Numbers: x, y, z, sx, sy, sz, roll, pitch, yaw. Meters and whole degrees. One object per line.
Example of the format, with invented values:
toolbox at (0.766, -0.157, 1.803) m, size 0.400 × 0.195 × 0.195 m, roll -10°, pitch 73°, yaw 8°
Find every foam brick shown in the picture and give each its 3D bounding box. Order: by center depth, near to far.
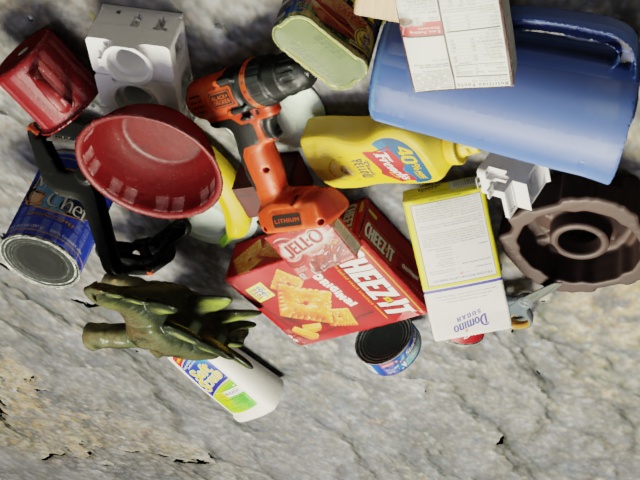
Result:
foam brick at (-0.054, -0.064, 1.242) m, size 0.078 × 0.051 × 0.053 m, roll -4°, pitch 138°, yaw 24°

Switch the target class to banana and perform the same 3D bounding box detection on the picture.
banana at (-0.127, -0.066, 1.265) m, size 0.070 × 0.037 × 0.197 m, roll -18°, pitch 126°, yaw 11°

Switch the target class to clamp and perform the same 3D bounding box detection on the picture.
clamp at (-0.255, -0.084, 1.240) m, size 0.210 × 0.165 × 0.036 m, roll 44°, pitch -170°, yaw 18°
clamp at (-0.234, 0.017, 1.372) m, size 0.120 × 0.039 × 0.172 m, roll -8°, pitch 163°, yaw -18°

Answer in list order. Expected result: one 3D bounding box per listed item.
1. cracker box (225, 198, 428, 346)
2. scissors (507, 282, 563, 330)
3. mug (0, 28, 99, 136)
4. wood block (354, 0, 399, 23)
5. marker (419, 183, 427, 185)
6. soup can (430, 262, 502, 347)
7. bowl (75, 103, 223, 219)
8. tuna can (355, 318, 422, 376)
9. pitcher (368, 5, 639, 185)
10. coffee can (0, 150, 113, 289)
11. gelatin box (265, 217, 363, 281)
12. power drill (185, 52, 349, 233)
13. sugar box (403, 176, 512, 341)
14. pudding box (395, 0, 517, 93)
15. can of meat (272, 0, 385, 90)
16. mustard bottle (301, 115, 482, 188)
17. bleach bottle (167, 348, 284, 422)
cracker box at (0.014, 0.048, 1.346) m, size 0.214 × 0.072 × 0.164 m, roll -18°, pitch 132°, yaw 35°
scissors at (0.231, 0.069, 1.297) m, size 0.096 × 0.016 × 0.202 m, roll 20°, pitch 161°, yaw 9°
mug at (-0.293, -0.169, 1.147) m, size 0.093 × 0.117 × 0.081 m, roll -40°, pitch 119°, yaw 4°
wood block at (0.088, -0.285, 0.878) m, size 0.091 × 0.090 × 0.206 m, roll 12°, pitch 142°, yaw 4°
marker at (0.126, -0.103, 1.155) m, size 0.020 × 0.020 × 0.121 m, roll 17°, pitch 143°, yaw -2°
soup can at (0.176, 0.068, 1.291) m, size 0.068 × 0.068 × 0.102 m, roll 12°, pitch 120°, yaw 4°
bowl at (-0.175, -0.094, 1.138) m, size 0.162 × 0.055 × 0.162 m, roll 9°, pitch 143°, yaw 7°
tuna can at (0.091, 0.138, 1.421) m, size 0.086 × 0.086 × 0.033 m, roll -11°, pitch 137°, yaw 31°
pitcher at (0.173, -0.148, 0.997) m, size 0.243 × 0.145 × 0.149 m, roll 13°, pitch 103°, yaw 8°
coffee can at (-0.319, -0.026, 1.312) m, size 0.103 × 0.140 × 0.103 m, roll 10°, pitch 142°, yaw 8°
gelatin box at (-0.008, 0.002, 1.229) m, size 0.089 × 0.030 × 0.073 m, roll -24°, pitch 116°, yaw 36°
power drill at (-0.041, -0.102, 1.113) m, size 0.185 × 0.057 × 0.187 m, roll -6°, pitch 116°, yaw 47°
sugar box at (0.156, 0.022, 1.209) m, size 0.093 × 0.048 × 0.176 m, roll -11°, pitch 111°, yaw 10°
pudding box at (0.115, -0.178, 0.896) m, size 0.090 × 0.039 × 0.113 m, roll -1°, pitch 139°, yaw 17°
can of meat at (0.008, -0.204, 1.014) m, size 0.102 × 0.084 × 0.058 m, roll 35°, pitch 139°, yaw -23°
mustard bottle at (0.081, -0.096, 1.124) m, size 0.192 × 0.058 × 0.096 m, roll -1°, pitch 145°, yaw 33°
bleach bottle at (-0.174, 0.175, 1.585) m, size 0.250 × 0.068 × 0.103 m, roll 40°, pitch 137°, yaw -25°
